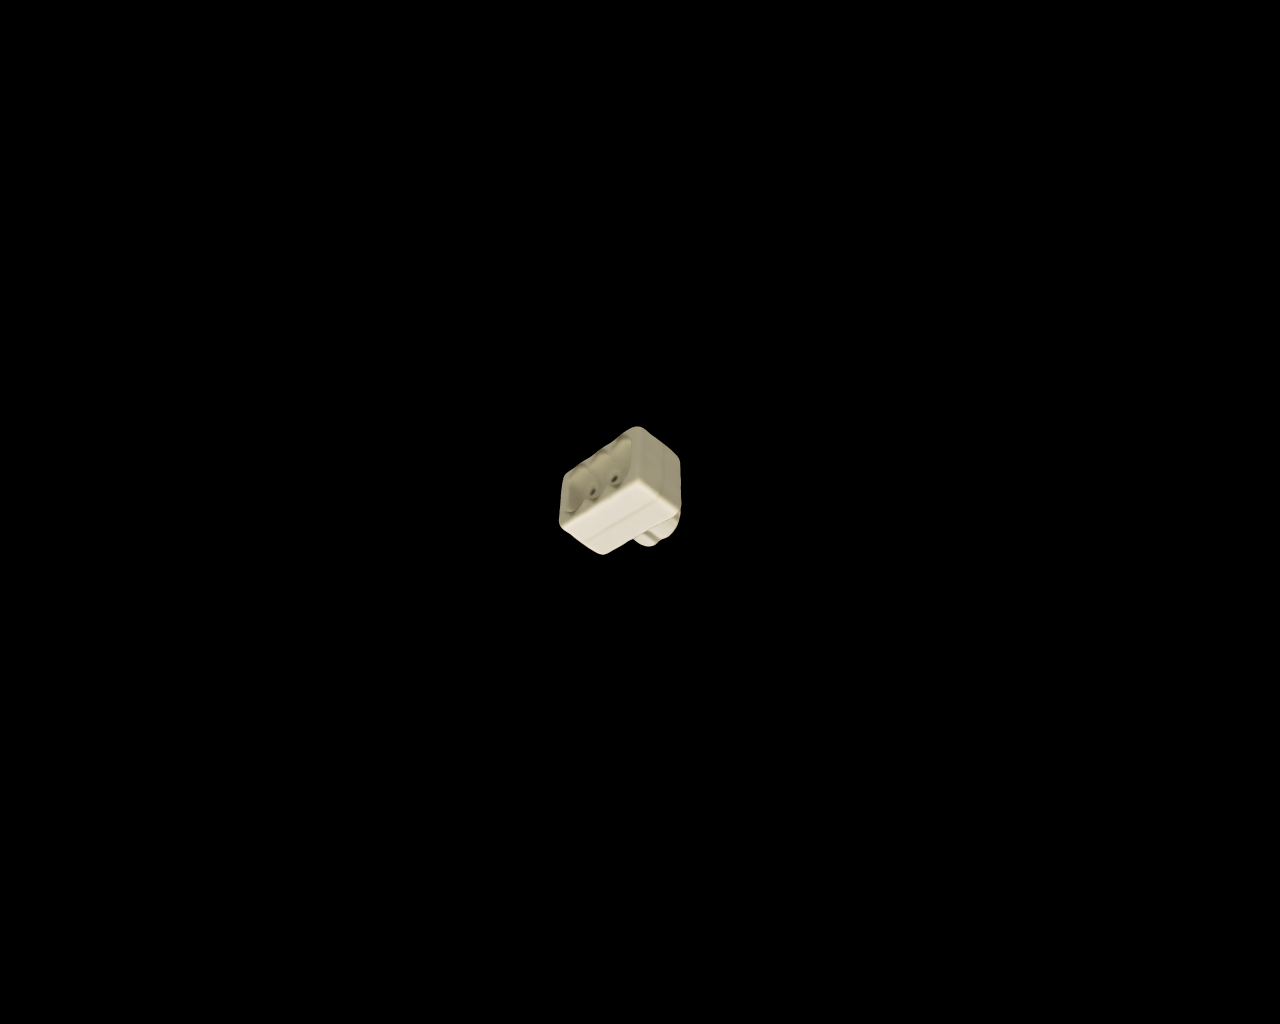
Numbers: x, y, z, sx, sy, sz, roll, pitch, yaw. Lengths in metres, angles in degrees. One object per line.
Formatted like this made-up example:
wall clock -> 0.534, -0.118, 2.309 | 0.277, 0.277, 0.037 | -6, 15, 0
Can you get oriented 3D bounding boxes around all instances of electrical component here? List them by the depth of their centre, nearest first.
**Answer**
electrical component -> 0.001, -0.003, 0.650 | 0.065, 0.047, 0.076 | -31, -50, 30
